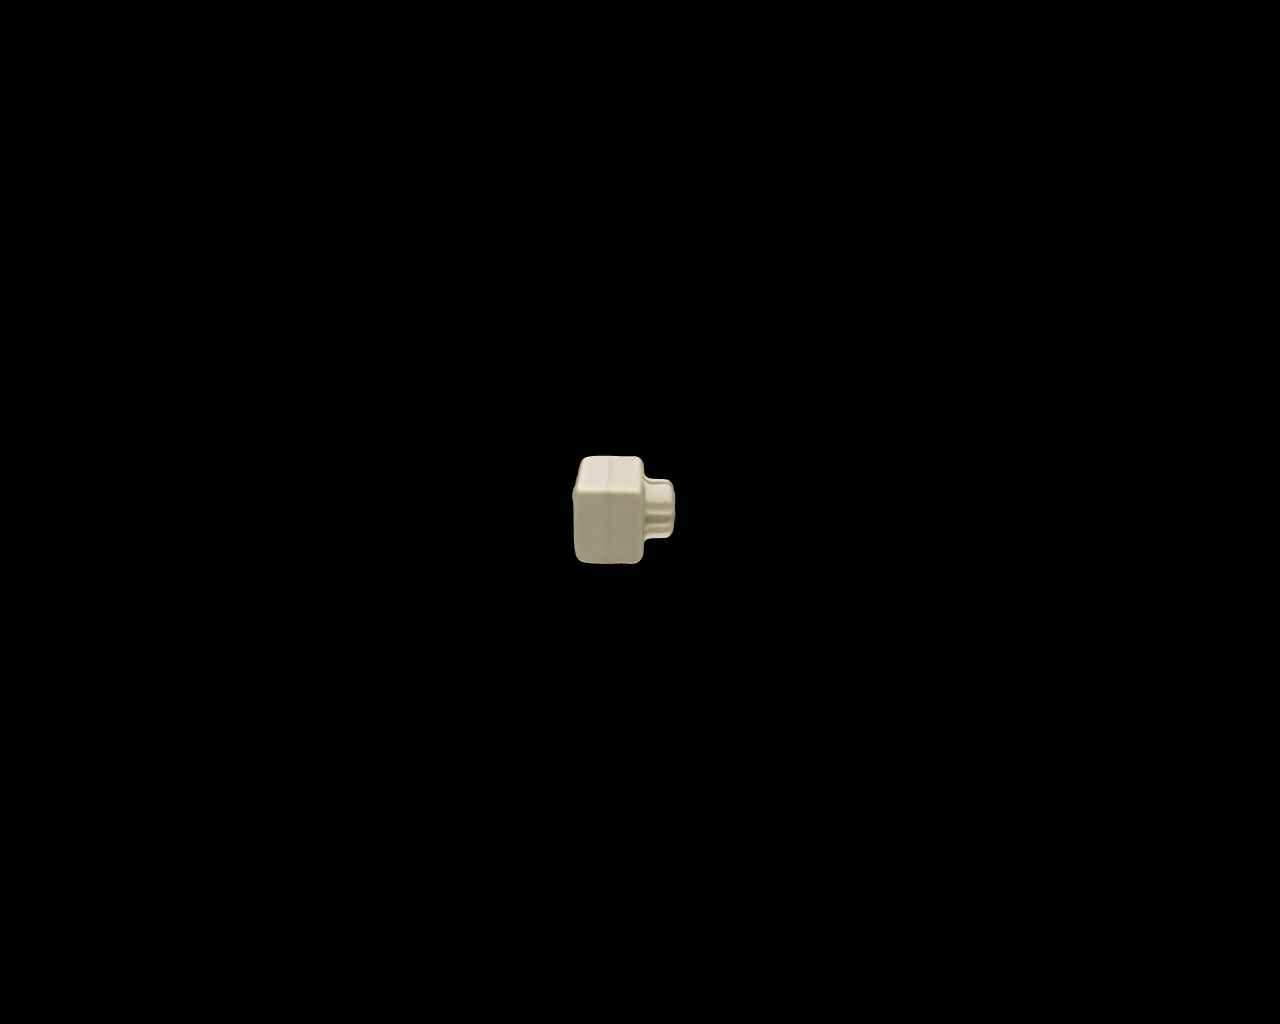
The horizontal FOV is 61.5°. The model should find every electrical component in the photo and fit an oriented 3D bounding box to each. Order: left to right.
[{"bbox_3d":[0.001,-0.003,0.650,0.077,0.047,0.066,0,21,0],"label":"electrical component"}]
